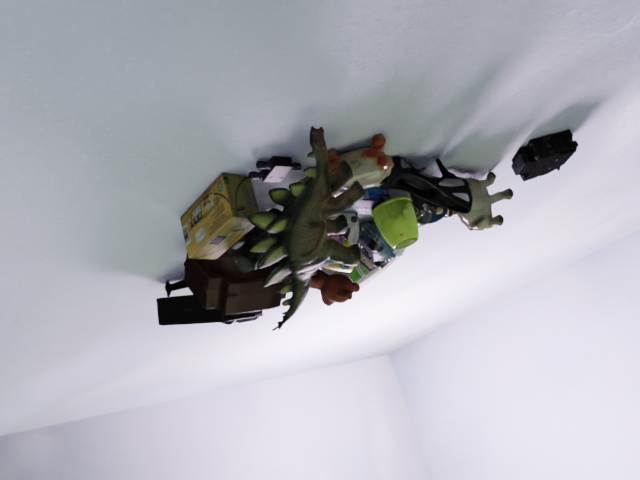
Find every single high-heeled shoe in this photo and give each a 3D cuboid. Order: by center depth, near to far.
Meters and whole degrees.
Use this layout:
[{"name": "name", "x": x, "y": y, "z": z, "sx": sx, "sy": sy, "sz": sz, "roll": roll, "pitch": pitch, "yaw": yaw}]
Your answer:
[{"name": "high-heeled shoe", "x": 0.202, "y": -0.101, "z": 1.136, "sx": 0.249, "sy": 0.145, "sz": 0.086, "roll": -13, "pitch": 158, "yaw": -19}]

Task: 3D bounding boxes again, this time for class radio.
[{"name": "radio", "x": -0.275, "y": 0.163, "z": 1.305, "sx": 0.230, "sy": 0.073, "sz": 0.131, "roll": -7, "pitch": 175, "yaw": 34}]

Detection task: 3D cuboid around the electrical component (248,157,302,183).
[{"name": "electrical component", "x": -0.082, "y": -0.129, "z": 1.000, "sx": 0.094, "sy": 0.021, "sz": 0.063, "roll": -5, "pitch": 156, "yaw": -34}]

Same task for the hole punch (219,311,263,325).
[{"name": "hole punch", "x": -0.221, "y": 0.167, "z": 1.509, "sx": 0.142, "sy": 0.116, "sz": 0.092, "roll": -1, "pitch": 145, "yaw": -39}]

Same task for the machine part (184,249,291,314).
[{"name": "machine part", "x": -0.183, "y": 0.080, "z": 1.186, "sx": 0.201, "sy": 0.201, "sz": 0.087, "roll": -3, "pitch": 115, "yaw": -34}]

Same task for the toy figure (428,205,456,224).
[{"name": "toy figure", "x": 0.324, "y": -0.080, "z": 1.414, "sx": 0.154, "sy": 0.064, "sz": 0.057, "roll": -15, "pitch": 118, "yaw": -22}]

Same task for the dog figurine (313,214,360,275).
[{"name": "dog figurine", "x": -0.003, "y": -0.004, "z": 1.278, "sx": 0.108, "sy": 0.191, "sz": 0.219, "roll": 11, "pitch": 178, "yaw": -22}]

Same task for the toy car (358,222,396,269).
[{"name": "toy car", "x": 0.155, "y": -0.003, "z": 1.428, "sx": 0.103, "sy": 0.109, "sz": 0.161, "roll": -39, "pitch": 150, "yaw": -12}]

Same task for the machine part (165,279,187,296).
[{"name": "machine part", "x": -0.326, "y": 0.107, "z": 1.371, "sx": 0.139, "sy": 0.039, "sz": 0.084, "roll": -15, "pitch": 167, "yaw": -15}]

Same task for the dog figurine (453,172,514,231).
[{"name": "dog figurine", "x": 0.349, "y": -0.086, "z": 1.321, "sx": 0.190, "sy": 0.121, "sz": 0.172, "roll": -4, "pitch": 121, "yaw": -24}]

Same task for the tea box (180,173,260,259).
[{"name": "tea box", "x": -0.193, "y": -0.041, "z": 1.025, "sx": 0.068, "sy": 0.098, "sz": 0.169, "roll": 4, "pitch": 151, "yaw": -44}]

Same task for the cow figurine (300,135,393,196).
[{"name": "cow figurine", "x": 0.045, "y": -0.120, "z": 1.053, "sx": 0.195, "sy": 0.085, "sz": 0.127, "roll": -19, "pitch": 153, "yaw": -1}]

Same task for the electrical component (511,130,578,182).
[{"name": "electrical component", "x": 0.532, "y": -0.199, "z": 1.293, "sx": 0.134, "sy": 0.058, "sz": 0.114, "roll": -17, "pitch": 157, "yaw": -6}]

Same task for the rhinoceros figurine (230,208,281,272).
[{"name": "rhinoceros figurine", "x": -0.124, "y": 0.005, "z": 1.111, "sx": 0.112, "sy": 0.073, "sz": 0.190, "roll": -34, "pitch": -168, "yaw": 38}]

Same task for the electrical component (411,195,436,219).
[{"name": "electrical component", "x": 0.233, "y": -0.097, "z": 1.251, "sx": 0.045, "sy": 0.102, "sz": 0.078, "roll": -2, "pitch": 128, "yaw": -39}]

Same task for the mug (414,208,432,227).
[{"name": "mug", "x": 0.207, "y": -0.057, "z": 1.343, "sx": 0.109, "sy": 0.081, "sz": 0.107, "roll": -11, "pitch": 168, "yaw": -35}]

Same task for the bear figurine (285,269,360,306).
[{"name": "bear figurine", "x": -0.007, "y": 0.122, "z": 1.393, "sx": 0.131, "sy": 0.196, "sz": 0.120, "roll": -62, "pitch": 172, "yaw": 21}]

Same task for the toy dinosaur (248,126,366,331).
[{"name": "toy dinosaur", "x": -0.029, "y": 0.005, "z": 0.998, "sx": 0.199, "sy": 0.105, "sz": 0.470, "roll": -11, "pitch": 131, "yaw": -15}]

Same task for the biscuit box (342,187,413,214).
[{"name": "biscuit box", "x": 0.115, "y": -0.096, "z": 1.196, "sx": 0.202, "sy": 0.059, "sz": 0.063, "roll": 0, "pitch": 153, "yaw": -40}]
